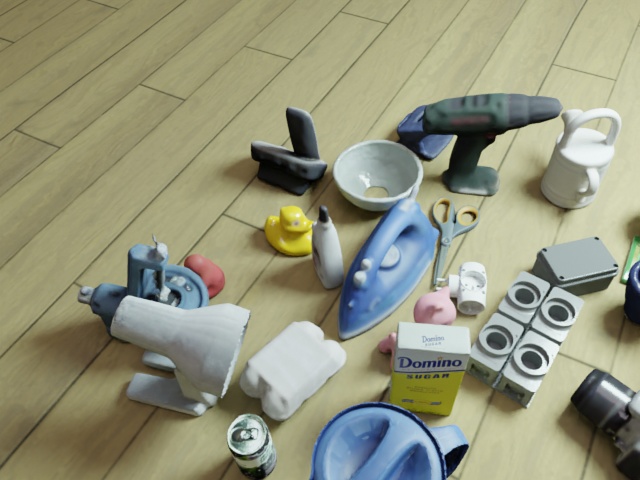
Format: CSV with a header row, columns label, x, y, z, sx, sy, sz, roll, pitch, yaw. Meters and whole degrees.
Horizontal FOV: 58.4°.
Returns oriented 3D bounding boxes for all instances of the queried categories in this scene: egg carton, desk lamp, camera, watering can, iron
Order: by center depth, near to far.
label,x,y,z,sx,sy,sz,roll,pitch,yaw
camera,0.428,0.226,0.776,0.143,0.101,0.136,-37,58,-24
desk lamp,-0.188,0.159,0.791,0.203,0.214,0.118,9,52,10
egg carton,-0.041,0.191,0.850,0.107,0.069,0.150,36,61,28
iron,0.101,0.031,0.926,0.118,0.141,0.259,24,56,21
watering can,0.467,-0.162,1.029,0.101,0.194,0.172,-18,52,-11

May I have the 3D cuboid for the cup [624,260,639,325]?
label,x,y,z,sx,sy,sz,roll,pitch,yaw
cup,0.525,0.087,0.888,0.118,0.095,0.091,-7,51,-2

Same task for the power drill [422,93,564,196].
label,x,y,z,sx,sy,sz,roll,pitch,yaw
power drill,0.299,-0.180,1.044,0.229,0.209,0.075,6,51,8

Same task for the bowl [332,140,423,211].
label,x,y,z,sx,sy,sz,roll,pitch,yaw
bowl,0.109,-0.110,1.083,0.167,0.075,0.167,-1,51,2

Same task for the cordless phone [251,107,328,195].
label,x,y,z,sx,sy,sz,roll,pitch,yaw
cordless phone,-0.064,-0.189,1.086,0.147,0.185,0.094,18,54,17

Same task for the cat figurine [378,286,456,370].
label,x,y,z,sx,sy,sz,roll,pitch,yaw
cat figurine,0.152,0.128,0.860,0.128,0.118,0.067,-26,54,-17

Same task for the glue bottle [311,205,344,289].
label,x,y,z,sx,sy,sz,roll,pitch,yaw
glue bottle,0.009,0.003,0.933,0.037,0.173,0.078,-21,53,-13

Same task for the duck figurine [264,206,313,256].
label,x,y,z,sx,sy,sz,roll,pitch,yaw
duck figurine,-0.052,-0.027,1.017,0.104,0.086,0.078,21,55,19

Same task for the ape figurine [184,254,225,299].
label,x,y,z,sx,sy,sz,roll,pitch,yaw
ape figurine,-0.201,0.056,0.954,0.076,0.092,0.078,1,51,4

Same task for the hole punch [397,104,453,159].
label,x,y,z,sx,sy,sz,roll,pitch,yaw
hole punch,0.214,-0.234,1.168,0.100,0.091,0.109,28,58,23

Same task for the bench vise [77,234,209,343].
label,x,y,z,sx,sy,sz,roll,pitch,yaw
bench vise,-0.267,0.085,0.852,0.207,0.220,0.121,-11,51,-6
